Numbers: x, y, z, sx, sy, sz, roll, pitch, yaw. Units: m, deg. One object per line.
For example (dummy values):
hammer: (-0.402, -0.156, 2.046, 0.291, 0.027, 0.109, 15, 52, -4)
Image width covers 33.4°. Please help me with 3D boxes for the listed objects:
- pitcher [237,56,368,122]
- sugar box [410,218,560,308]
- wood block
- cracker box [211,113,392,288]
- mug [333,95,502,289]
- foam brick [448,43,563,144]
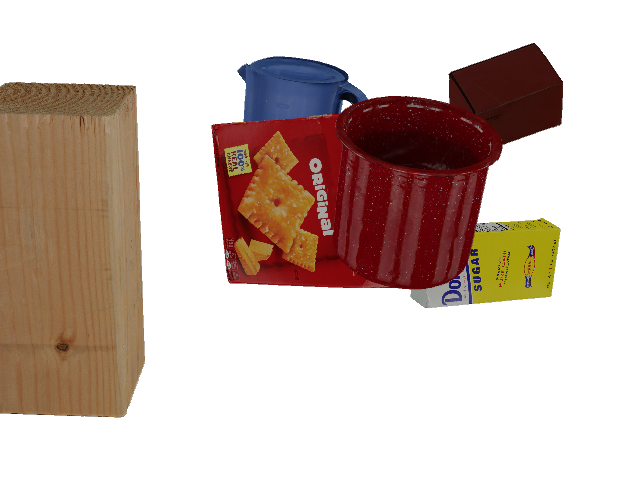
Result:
pitcher: (-0.034, -0.111, 1.402, 0.144, 0.243, 0.149, -2, 24, -22)
sugar box: (0.198, 0.027, 1.279, 0.176, 0.093, 0.048, -5, 20, -23)
wood block: (-0.171, 0.005, 0.714, 0.091, 0.206, 0.090, 2, 20, 0)
cracker box: (0.002, -0.039, 1.027, 0.214, 0.164, 0.072, 0, 9, 33)
mug: (0.057, -0.031, 0.618, 0.093, 0.081, 0.117, 24, 37, 25)
foam brick: (0.150, -0.115, 0.863, 0.078, 0.051, 0.053, -19, -36, -6)
